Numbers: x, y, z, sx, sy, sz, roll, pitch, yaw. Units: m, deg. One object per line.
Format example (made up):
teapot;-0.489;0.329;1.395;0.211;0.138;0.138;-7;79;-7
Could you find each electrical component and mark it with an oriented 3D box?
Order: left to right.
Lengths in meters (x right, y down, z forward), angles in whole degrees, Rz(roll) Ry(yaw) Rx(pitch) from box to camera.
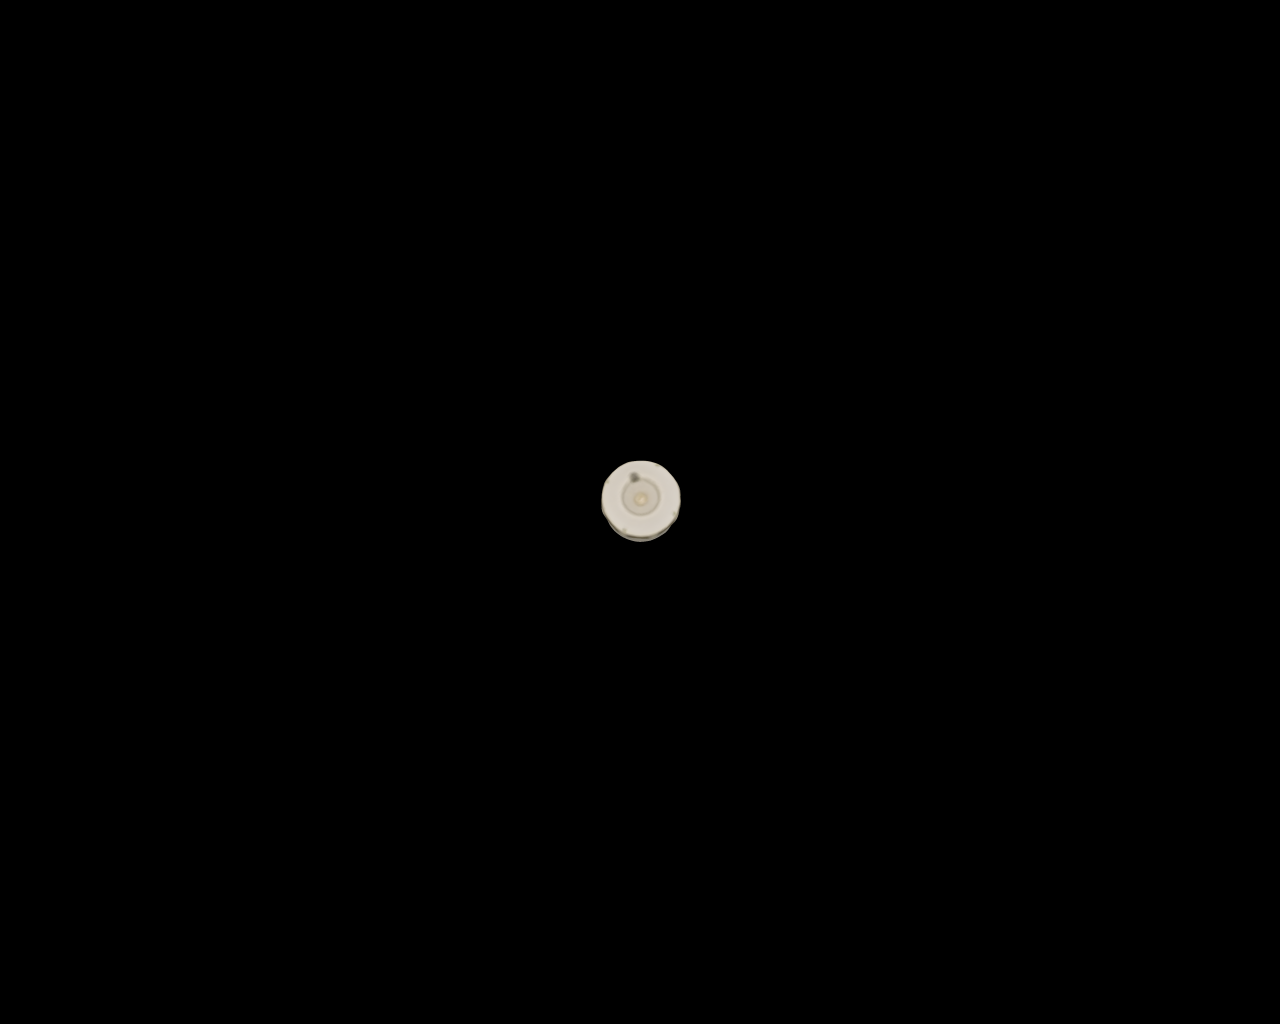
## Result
electrical component;0.001;-0.003;0.650;0.048;0.048;0.062;0;-12;0
